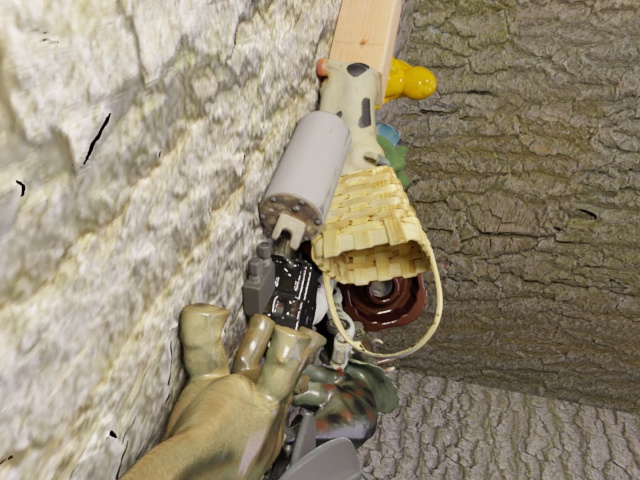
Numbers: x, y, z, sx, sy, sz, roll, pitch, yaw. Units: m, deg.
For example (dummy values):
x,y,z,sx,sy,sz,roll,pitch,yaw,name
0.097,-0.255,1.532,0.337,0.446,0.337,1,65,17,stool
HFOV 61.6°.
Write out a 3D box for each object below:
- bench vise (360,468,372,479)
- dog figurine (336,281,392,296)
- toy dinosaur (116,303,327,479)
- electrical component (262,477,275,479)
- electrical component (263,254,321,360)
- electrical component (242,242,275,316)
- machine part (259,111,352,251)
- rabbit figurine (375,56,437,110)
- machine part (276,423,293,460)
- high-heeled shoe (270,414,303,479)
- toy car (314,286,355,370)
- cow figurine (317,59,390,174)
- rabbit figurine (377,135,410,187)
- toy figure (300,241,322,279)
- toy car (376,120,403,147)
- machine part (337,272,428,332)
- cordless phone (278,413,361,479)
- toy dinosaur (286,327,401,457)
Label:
x,y,z,sx,sy,sz,roll,pitch,yaw,name
-0.017,0.362,0.604,0.129,0.241,0.223,32,-39,57,bench vise
0.094,0.014,1.072,0.121,0.172,0.190,-81,180,-56,dog figurine
-0.078,0.159,0.447,0.471,0.105,0.198,36,67,-73,toy dinosaur
-0.057,0.320,0.696,0.078,0.102,0.045,100,1,-55,electrical component
-0.042,0.098,0.702,0.114,0.058,0.134,62,37,-69,electrical component
-0.069,0.053,0.618,0.063,0.021,0.093,-65,160,-59,electrical component
-0.014,-0.082,0.656,0.079,0.079,0.243,87,16,-47,machine part
0.157,-0.323,1.120,0.162,0.173,0.121,-43,136,-67,rabbit figurine
-0.076,0.252,0.640,0.084,0.039,0.139,68,26,-17,machine part
-0.063,0.345,0.830,0.145,0.086,0.249,55,15,-30,high-heeled shoe
0.021,0.144,0.930,0.202,0.056,0.073,-115,-147,-64,toy car
0.049,-0.163,0.789,0.085,0.127,0.194,28,69,-75,cow figurine
0.097,-0.154,1.061,0.170,0.159,0.121,165,-76,-85,rabbit figurine
-0.003,-0.003,0.828,0.064,0.058,0.154,23,76,-68,toy figure
0.108,-0.185,1.197,0.103,0.109,0.161,-14,127,-54,toy car
0.117,0.087,1.026,0.056,0.179,0.179,-119,-145,-75,machine part
-0.009,0.222,0.521,0.184,0.089,0.146,-80,-174,-62,cordless phone
0.031,0.271,0.861,0.405,0.192,0.131,-46,140,-74,toy dinosaur
